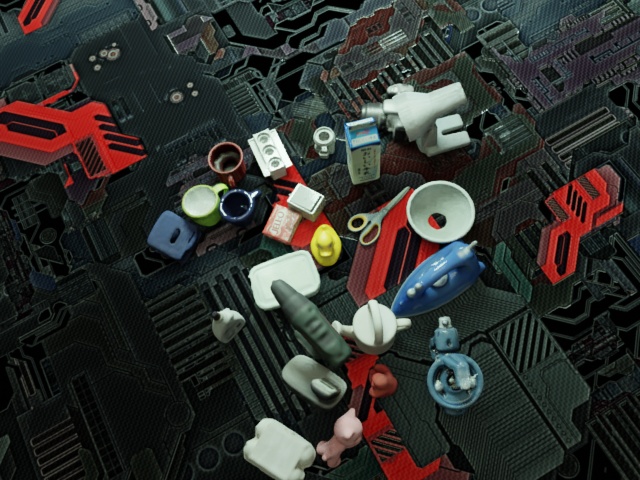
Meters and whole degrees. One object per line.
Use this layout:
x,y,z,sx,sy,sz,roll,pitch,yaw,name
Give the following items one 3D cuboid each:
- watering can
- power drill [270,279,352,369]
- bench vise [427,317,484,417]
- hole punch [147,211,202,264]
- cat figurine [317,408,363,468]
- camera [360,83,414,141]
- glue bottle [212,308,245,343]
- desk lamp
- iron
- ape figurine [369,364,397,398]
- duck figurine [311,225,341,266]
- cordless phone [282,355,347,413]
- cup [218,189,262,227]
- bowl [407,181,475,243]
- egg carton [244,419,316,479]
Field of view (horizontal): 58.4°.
0.116,0.198,1.293,0.173,0.194,0.101,-28,70,-6,watering can
-0.020,0.199,1.295,0.076,0.208,0.229,-43,72,-11,power drill
0.278,0.271,1.241,0.121,0.220,0.207,-23,70,-4,bench vise
-0.369,-0.008,1.460,0.101,0.091,0.109,22,73,12,hole punch
0.048,0.434,1.252,0.067,0.118,0.128,40,77,17,cat figurine
0.180,-0.352,1.541,0.136,0.101,0.143,5,70,6,camera
-0.223,0.191,1.332,0.037,0.173,0.078,41,78,17,glue bottle
0.285,-0.310,1.458,0.203,0.214,0.118,-16,69,-2,desk lamp
0.270,0.092,1.349,0.258,0.141,0.118,-36,71,-9,iron
0.139,0.322,1.300,0.076,0.092,0.078,30,75,14,ape figurine
0.013,0.005,1.430,0.077,0.086,0.104,-5,69,3,duck figurine
-0.018,0.311,1.266,0.147,0.185,0.094,28,74,14,cordless phone
-0.195,-0.080,1.472,0.118,0.095,0.091,-35,71,-8,cup
0.300,-0.060,1.438,0.167,0.075,0.167,-1,70,4,bowl
-0.089,0.473,1.274,0.150,0.069,0.107,27,74,13,egg carton
